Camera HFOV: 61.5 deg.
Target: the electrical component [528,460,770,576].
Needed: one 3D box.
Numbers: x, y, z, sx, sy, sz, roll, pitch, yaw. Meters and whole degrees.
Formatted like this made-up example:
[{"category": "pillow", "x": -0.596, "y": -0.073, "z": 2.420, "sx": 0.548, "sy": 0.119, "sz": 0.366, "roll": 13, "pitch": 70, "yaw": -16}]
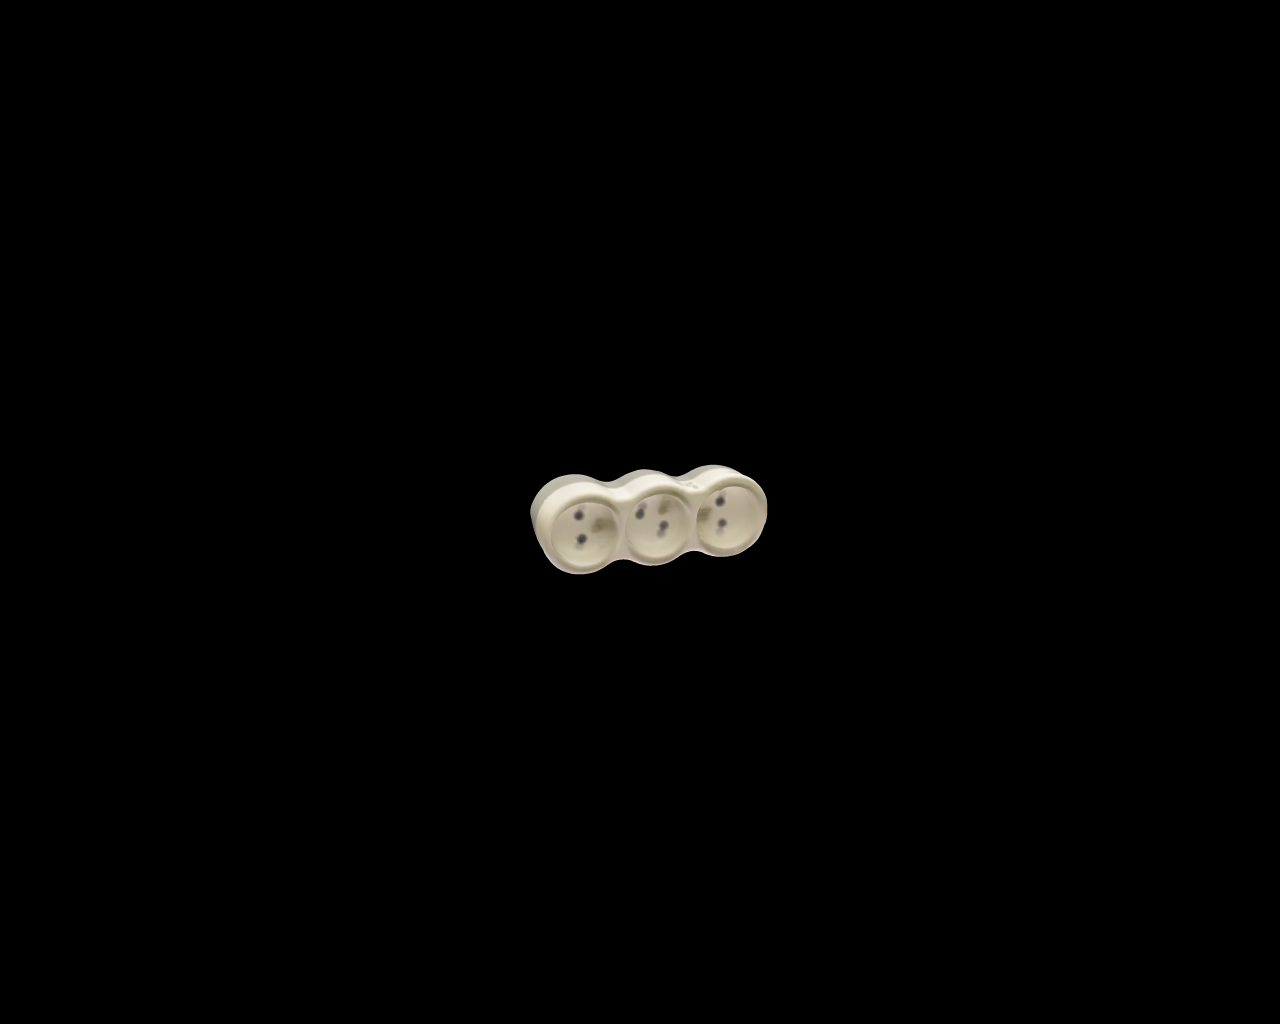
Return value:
[{"category": "electrical component", "x": 0.001, "y": -0.003, "z": 0.650, "sx": 0.138, "sy": 0.052, "sz": 0.074, "roll": -6, "pitch": 20, "yaw": -16}]
